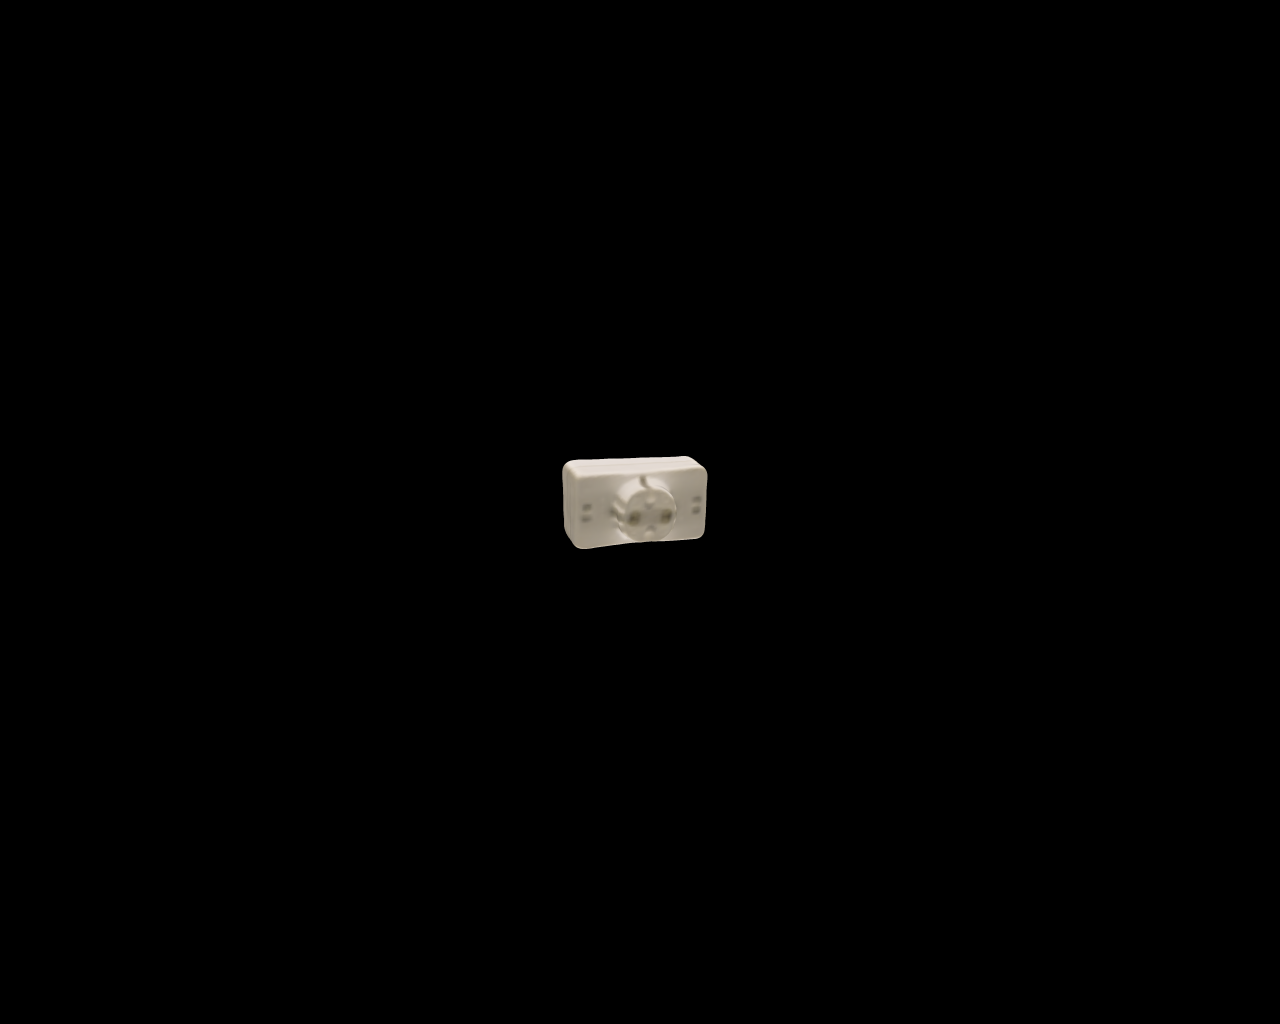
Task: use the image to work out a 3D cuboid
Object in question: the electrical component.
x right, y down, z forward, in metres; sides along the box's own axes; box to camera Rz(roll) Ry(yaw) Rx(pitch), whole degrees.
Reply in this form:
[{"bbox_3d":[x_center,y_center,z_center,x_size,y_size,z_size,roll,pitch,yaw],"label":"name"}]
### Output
[{"bbox_3d":[0.001,-0.003,0.650,0.083,0.047,0.076,-4,16,-14],"label":"electrical component"}]
